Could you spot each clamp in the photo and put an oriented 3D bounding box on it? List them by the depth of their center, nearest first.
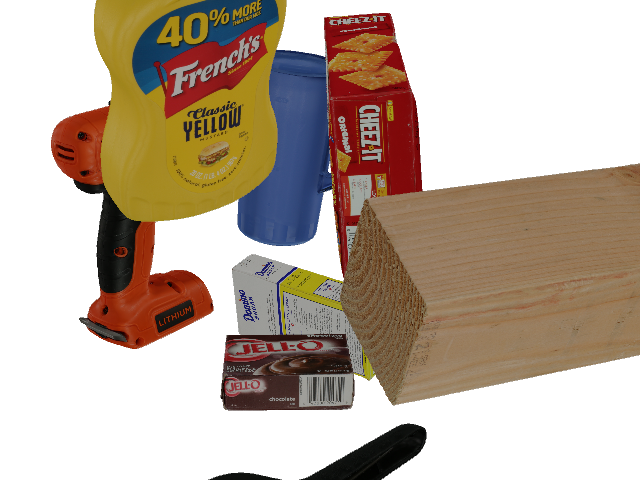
[{"bbox_3d":[-0.017,0.176,0.681,0.210,0.036,0.164,-2,29,5],"label":"clamp"}]

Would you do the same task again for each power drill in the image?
[{"bbox_3d":[-0.122,-0.025,0.820,0.057,0.188,0.184,17,27,36],"label":"power drill"}]

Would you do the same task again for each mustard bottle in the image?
[{"bbox_3d":[-0.063,-0.099,0.530,0.096,0.192,0.058,-19,51,-24],"label":"mustard bottle"}]

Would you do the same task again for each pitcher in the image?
[{"bbox_3d":[-0.035,-0.118,1.391,0.144,0.243,0.149,-2,24,-22],"label":"pitcher"}]

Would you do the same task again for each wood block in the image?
[{"bbox_3d":[0.128,0.023,0.652,0.205,0.090,0.091,-8,46,-21],"label":"wood block"}]

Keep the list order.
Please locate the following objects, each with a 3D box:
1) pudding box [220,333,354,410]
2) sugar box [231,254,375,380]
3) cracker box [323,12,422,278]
[{"bbox_3d":[-0.029,0.114,0.937,0.113,0.039,0.090,2,18,-4],"label":"pudding box"},{"bbox_3d":[-0.012,0.081,1.163,0.176,0.093,0.048,19,38,31],"label":"sugar box"},{"bbox_3d":[0.044,-0.088,0.925,0.072,0.164,0.213,-4,28,2],"label":"cracker box"}]
